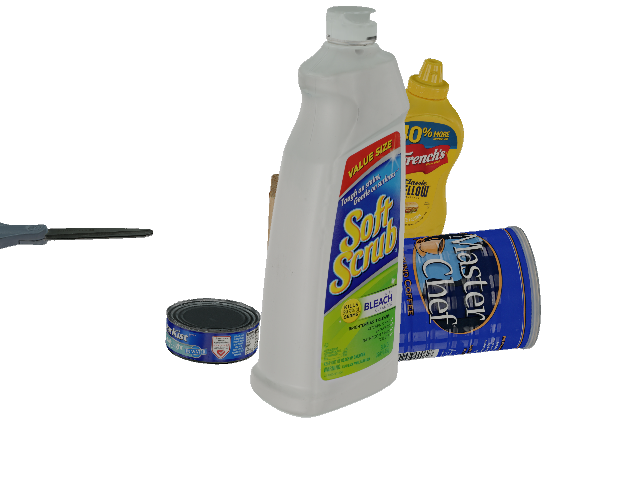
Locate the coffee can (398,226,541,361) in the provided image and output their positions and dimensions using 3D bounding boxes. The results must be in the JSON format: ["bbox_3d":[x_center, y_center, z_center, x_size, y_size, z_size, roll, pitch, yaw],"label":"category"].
[{"bbox_3d":[0.099,0.045,0.881,0.140,0.103,0.103,-6,0,-5],"label":"coffee can"}]

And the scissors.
[{"bbox_3d":[-0.247,0.002,0.871,0.202,0.016,0.096,5,25,7],"label":"scissors"}]

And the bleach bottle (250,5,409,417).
[{"bbox_3d":[0.008,-0.020,0.678,0.102,0.251,0.068,-15,26,-38],"label":"bleach bottle"}]

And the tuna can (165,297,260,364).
[{"bbox_3d":[-0.098,0.082,0.973,0.086,0.034,0.086,5,15,-1],"label":"tuna can"}]

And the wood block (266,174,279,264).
[{"bbox_3d":[-0.026,0.025,1.401,0.090,0.206,0.091,3,23,-1],"label":"wood block"}]

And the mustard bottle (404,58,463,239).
[{"bbox_3d":[0.096,-0.093,1.097,0.096,0.192,0.058,4,26,-13],"label":"mustard bottle"}]
